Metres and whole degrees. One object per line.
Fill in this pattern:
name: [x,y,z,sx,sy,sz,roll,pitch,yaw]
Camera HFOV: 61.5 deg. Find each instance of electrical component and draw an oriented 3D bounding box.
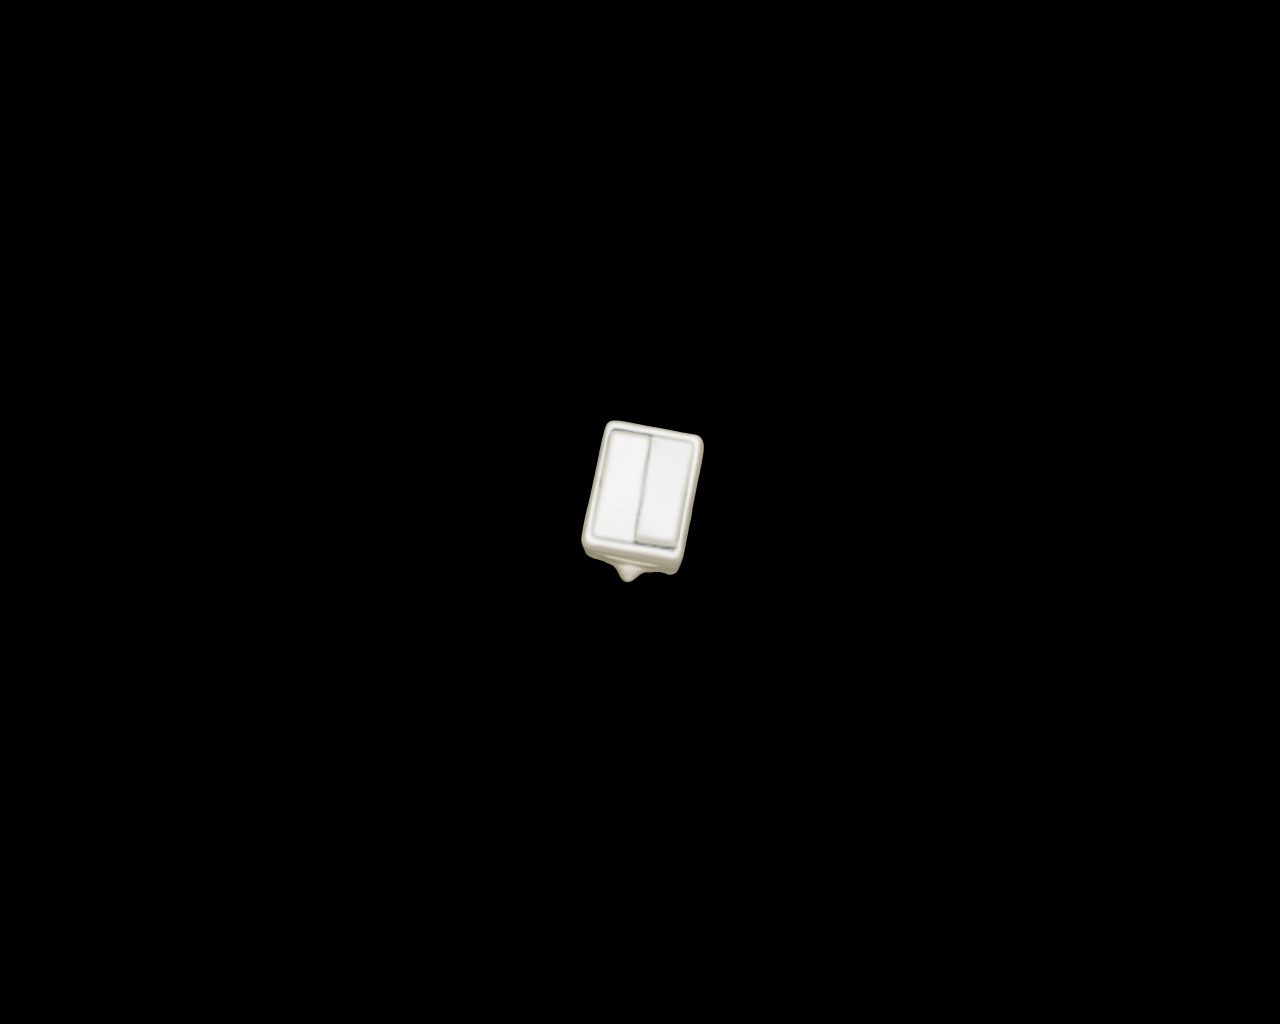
electrical component: [0.001,-0.003,0.650,0.062,0.096,0.061,11,-11,2]
